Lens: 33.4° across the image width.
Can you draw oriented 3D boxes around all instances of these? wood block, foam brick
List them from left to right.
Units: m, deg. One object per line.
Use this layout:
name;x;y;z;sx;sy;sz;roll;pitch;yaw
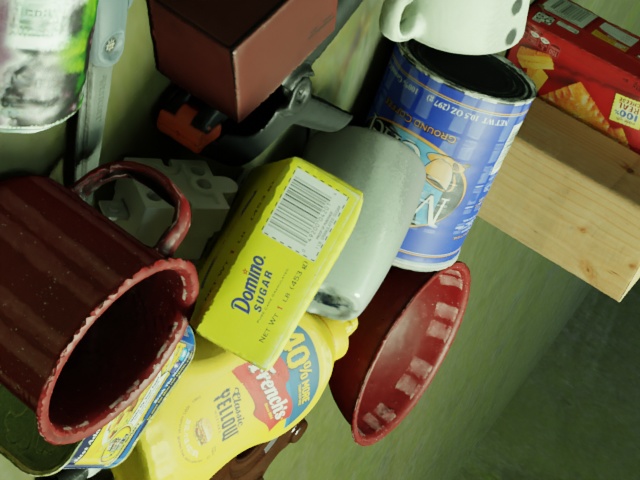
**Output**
foam brick;-0.034;-0.104;0.490;0.078;0.051;0.053;-48;161;-26
wood block;0.207;-0.050;0.941;0.090;0.206;0.090;-35;151;-47

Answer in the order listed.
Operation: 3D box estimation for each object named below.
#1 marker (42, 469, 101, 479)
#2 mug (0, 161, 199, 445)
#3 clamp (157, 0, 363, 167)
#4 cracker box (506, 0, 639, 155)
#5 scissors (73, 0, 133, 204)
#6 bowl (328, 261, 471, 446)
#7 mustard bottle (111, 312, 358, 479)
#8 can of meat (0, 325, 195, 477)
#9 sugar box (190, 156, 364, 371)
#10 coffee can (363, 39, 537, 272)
marker;-0.131;0.130;0.679;0.120;0.020;0.020;-32;149;-52
mug;-0.105;0.016;0.454;0.117;0.081;0.093;-53;162;-7
clamp;-0.018;-0.096;0.567;0.171;0.039;0.120;-33;141;-54
cracker box;0.240;-0.100;1.011;0.072;0.164;0.214;-39;154;-39
scissors;-0.078;-0.099;0.442;0.096;0.016;0.202;-47;161;-31
bowl;0.052;0.077;0.830;0.161;0.055;0.162;-44;152;-32
mustard bottle;-0.049;0.089;0.686;0.191;0.058;0.096;-27;119;-36
can of meat;-0.117;0.073;0.563;0.102;0.057;0.084;-55;164;-3
sugar box;-0.035;0.007;0.558;0.093;0.048;0.176;-60;-167;-5
coffee can;0.077;-0.063;0.755;0.102;0.103;0.140;-29;147;-54
